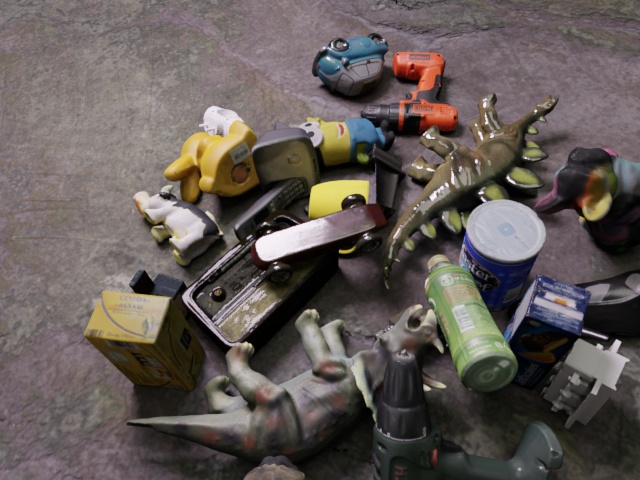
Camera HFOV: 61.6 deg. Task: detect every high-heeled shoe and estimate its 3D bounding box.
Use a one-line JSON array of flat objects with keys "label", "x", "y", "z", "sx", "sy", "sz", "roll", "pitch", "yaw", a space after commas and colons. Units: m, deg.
[{"label": "high-heeled shoe", "x": 0.399, "y": 0.085, "z": 0.784, "sx": 0.249, "sy": 0.086, "sz": 0.145, "roll": -21, "pitch": 22, "yaw": -31}]

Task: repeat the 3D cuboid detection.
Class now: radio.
[{"label": "radio", "x": -0.088, "y": 0.063, "z": 0.822, "sx": 0.131, "sy": 0.073, "sz": 0.229, "roll": 36, "pitch": 63, "yaw": 24}]

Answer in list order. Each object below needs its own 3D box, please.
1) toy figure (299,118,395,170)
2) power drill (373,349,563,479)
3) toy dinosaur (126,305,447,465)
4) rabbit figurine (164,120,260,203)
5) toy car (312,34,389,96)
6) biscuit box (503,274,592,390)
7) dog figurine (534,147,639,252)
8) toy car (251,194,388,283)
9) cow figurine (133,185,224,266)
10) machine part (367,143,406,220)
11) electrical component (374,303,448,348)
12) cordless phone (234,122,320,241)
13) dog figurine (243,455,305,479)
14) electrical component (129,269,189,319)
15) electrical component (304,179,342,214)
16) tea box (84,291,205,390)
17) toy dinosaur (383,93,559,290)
[{"label": "toy figure", "x": 0.040, "y": -0.173, "z": 0.976, "sx": 0.180, "sy": 0.089, "sz": 0.082, "roll": -5, "pitch": 26, "yaw": -10}, {"label": "power drill", "x": 0.161, "y": 0.241, "z": 0.611, "sx": 0.207, "sy": 0.231, "sz": 0.086, "roll": 5, "pitch": 11, "yaw": -12}, {"label": "toy dinosaur", "x": -0.028, "y": 0.213, "z": 0.693, "sx": 0.405, "sy": 0.131, "sz": 0.192, "roll": -29, "pitch": 57, "yaw": -7}, {"label": "rabbit figurine", "x": -0.196, "y": -0.136, "z": 0.970, "sx": 0.162, "sy": 0.121, "sz": 0.173, "roll": -44, "pitch": 48, "yaw": -13}, {"label": "toy car", "x": 0.071, "y": -0.346, "z": 1.092, "sx": 0.162, "sy": 0.109, "sz": 0.103, "roll": -17, "pitch": 78, "yaw": -20}, {"label": "biscuit box", "x": 0.268, "y": 0.121, "z": 0.669, "sx": 0.063, "sy": 0.202, "sz": 0.059, "roll": 19, "pitch": 62, "yaw": 16}, {"label": "dog figurine", "x": 0.397, "y": -0.049, "z": 0.763, "sx": 0.219, "sy": 0.191, "sz": 0.109, "roll": -25, "pitch": 28, "yaw": -34}, {"label": "toy car", "x": -0.002, "y": -0.002, "z": 0.787, "sx": 0.202, "sy": 0.053, "sz": 0.089, "roll": -18, "pitch": 58, "yaw": -4}, {"label": "cow figurine", "x": -0.244, "y": -0.040, "z": 0.915, "sx": 0.098, "sy": 0.068, "sz": 0.167, "roll": -34, "pitch": 62, "yaw": -25}, {"label": "machine part", "x": 0.111, "y": -0.096, "z": 0.917, "sx": 0.039, "sy": 0.084, "sz": 0.139, "roll": -25, "pitch": 42, "yaw": 43}, {"label": "electrical component", "x": 0.140, "y": 0.135, "z": 0.771, "sx": 0.102, "sy": 0.045, "sz": 0.078, "roll": -31, "pitch": 30, "yaw": -19}, {"label": "cordless phone", "x": -0.088, "y": -0.092, "z": 0.890, "sx": 0.089, "sy": 0.146, "sz": 0.184, "roll": 31, "pitch": 65, "yaw": 26}, {"label": "dog figurine", "x": 0.001, "y": 0.311, "z": 0.568, "sx": 0.172, "sy": 0.190, "sz": 0.121, "roll": 9, "pitch": 57, "yaw": 10}, {"label": "electrical component", "x": -0.233, "y": 0.088, "z": 0.792, "sx": 0.048, "sy": 0.119, "sz": 0.075, "roll": 16, "pitch": 55, "yaw": 17}, {"label": "electrical component", "x": 0.019, "y": -0.067, "z": 0.937, "sx": 0.094, "sy": 0.021, "sz": 0.063, "roll": -37, "pitch": 60, "yaw": -20}, {"label": "tea box", "x": -0.229, "y": 0.140, "z": 0.724, "sx": 0.098, "sy": 0.169, "sz": 0.068, "roll": 6, "pitch": 57, "yaw": 7}, {"label": "toy dinosaur", "x": 0.246, "y": -0.102, "z": 0.893, "sx": 0.471, "sy": 0.105, "sz": 0.199, "roll": -37, "pitch": 63, "yaw": -13}]
